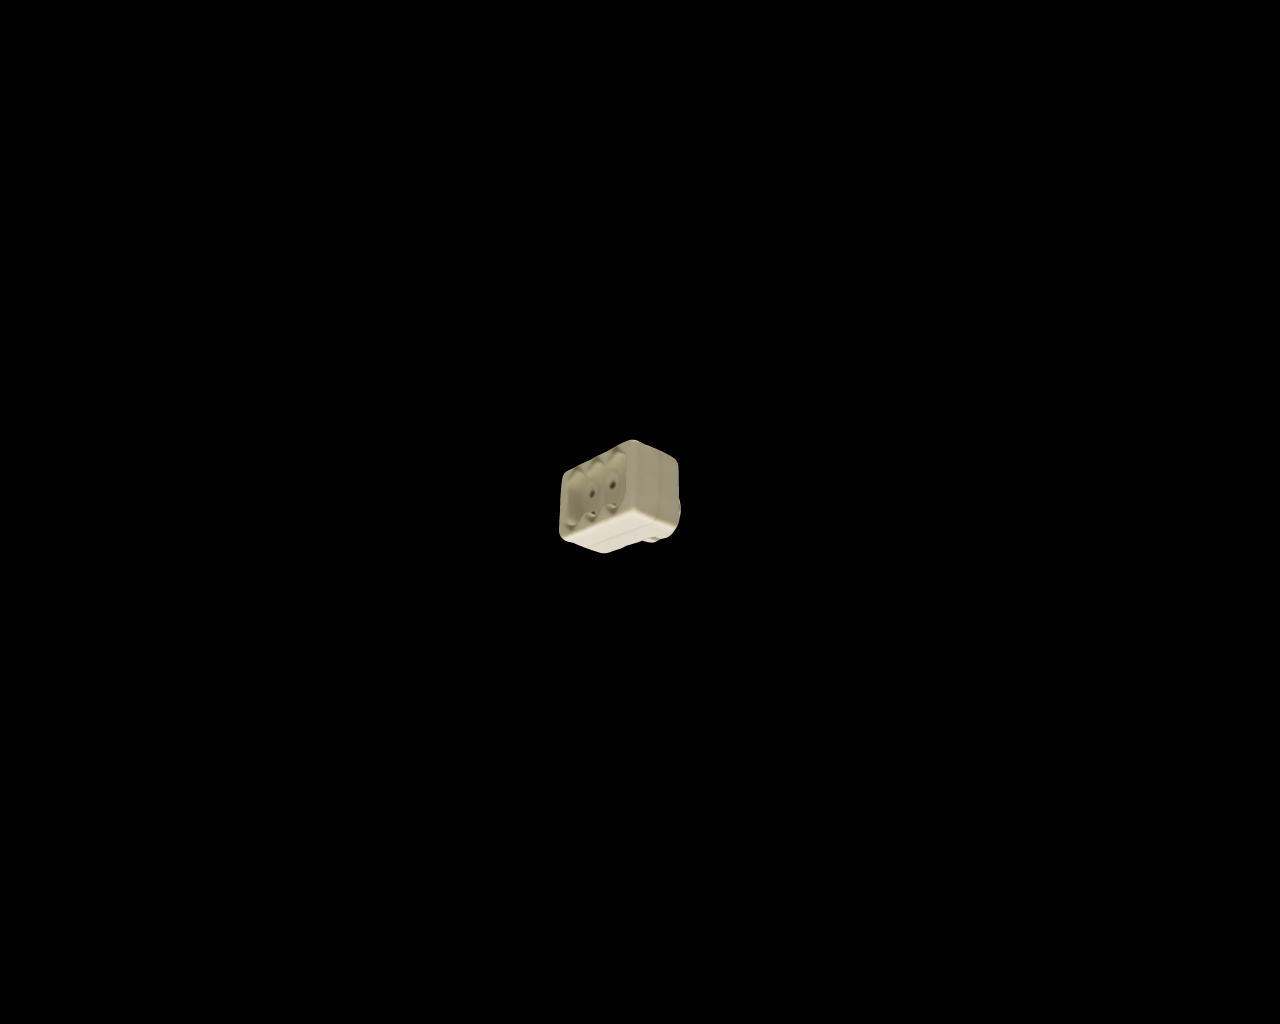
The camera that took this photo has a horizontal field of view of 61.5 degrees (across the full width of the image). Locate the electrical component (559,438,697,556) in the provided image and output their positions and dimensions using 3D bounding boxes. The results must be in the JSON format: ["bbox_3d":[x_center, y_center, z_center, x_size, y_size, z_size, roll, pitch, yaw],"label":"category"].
[{"bbox_3d":[0.001,-0.003,0.650,0.077,0.047,0.065,21,-31,-40],"label":"electrical component"}]
